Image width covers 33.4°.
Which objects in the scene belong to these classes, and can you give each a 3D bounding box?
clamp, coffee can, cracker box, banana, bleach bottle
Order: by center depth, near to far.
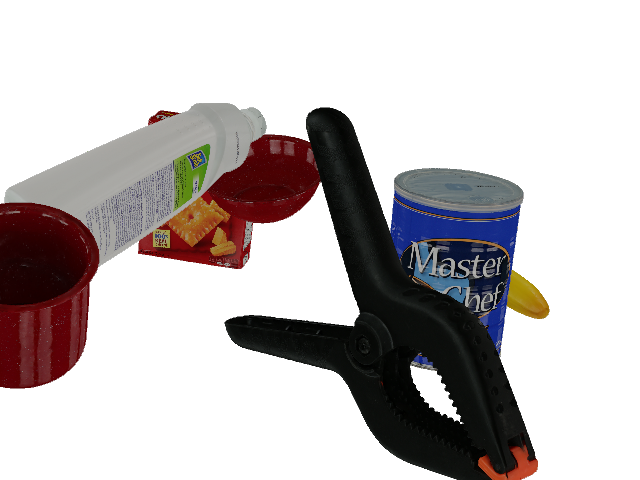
[{"bbox_3d":[0.034,0.040,0.555,0.036,0.165,0.210,-14,41,-42],"label":"clamp"},{"bbox_3d":[0.104,0.022,0.866,0.103,0.140,0.103,4,19,-1],"label":"coffee can"},{"bbox_3d":[-0.147,-0.050,0.920,0.068,0.103,0.250,39,51,25],"label":"bleach bottle"},{"bbox_3d":[0.146,0.041,1.109,0.198,0.037,0.069,9,49,24],"label":"banana"},{"bbox_3d":[-0.181,-0.074,1.600,0.164,0.214,0.072,10,20,6],"label":"cracker box"}]

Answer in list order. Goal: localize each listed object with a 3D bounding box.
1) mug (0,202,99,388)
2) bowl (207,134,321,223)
[{"bbox_3d":[-0.193,0.042,0.650,0.093,0.082,0.117,36,47,23],"label":"mug"},{"bbox_3d":[-0.070,-0.068,1.305,0.162,0.055,0.162,-2,34,1],"label":"bowl"}]
